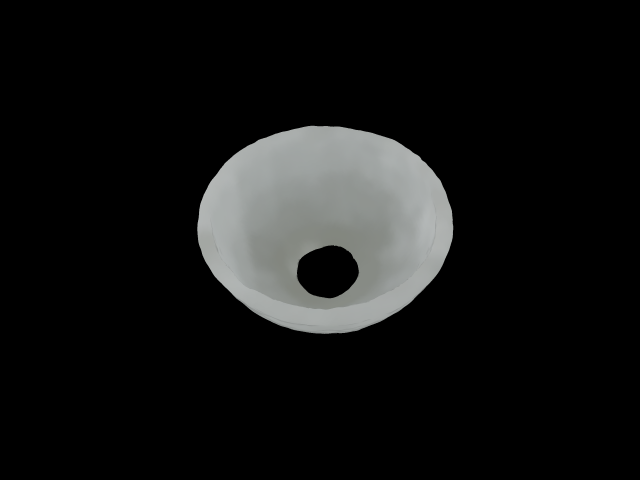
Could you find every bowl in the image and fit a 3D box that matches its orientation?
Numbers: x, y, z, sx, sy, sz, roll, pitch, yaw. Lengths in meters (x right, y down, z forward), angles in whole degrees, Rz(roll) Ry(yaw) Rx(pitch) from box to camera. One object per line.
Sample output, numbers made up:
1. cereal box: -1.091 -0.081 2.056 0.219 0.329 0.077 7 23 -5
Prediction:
1. bowl: 0.004 0.001 0.400 0.167 0.075 0.167 0 53 0
